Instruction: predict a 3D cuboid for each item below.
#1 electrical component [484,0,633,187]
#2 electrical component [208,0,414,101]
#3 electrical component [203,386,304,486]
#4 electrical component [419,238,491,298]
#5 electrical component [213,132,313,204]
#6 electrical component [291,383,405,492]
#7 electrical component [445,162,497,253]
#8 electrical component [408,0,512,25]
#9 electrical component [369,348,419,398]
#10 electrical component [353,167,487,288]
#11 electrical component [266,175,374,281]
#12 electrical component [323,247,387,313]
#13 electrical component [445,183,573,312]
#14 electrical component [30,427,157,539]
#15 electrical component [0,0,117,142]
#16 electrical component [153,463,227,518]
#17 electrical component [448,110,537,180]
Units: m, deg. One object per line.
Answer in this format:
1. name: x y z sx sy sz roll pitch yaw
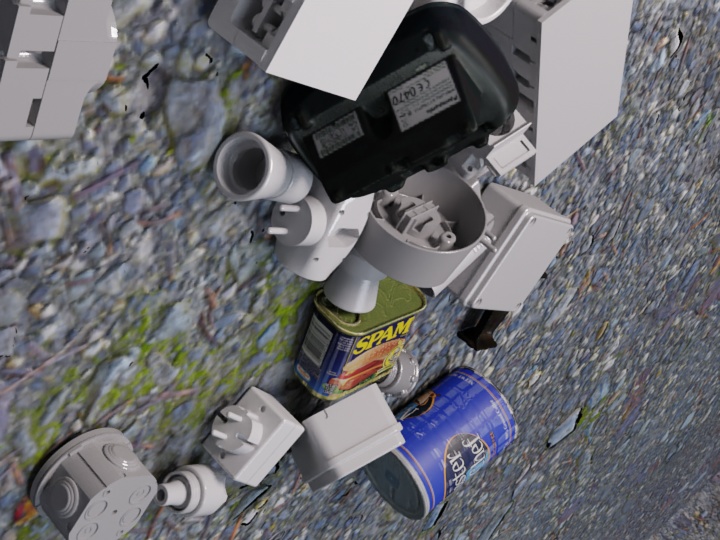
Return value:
1. electrical component: 0.155 -0.170 0.856 0.105 0.060 0.186 -40 151 -18
2. electrical component: -0.010 -0.182 0.604 0.089 0.062 0.150 5 121 -57
3. electrical component: -0.096 0.133 0.883 0.065 0.047 0.077 -49 150 0
4. electrical component: 0.080 -0.018 0.953 0.081 0.043 0.043 -42 151 -13
5. electrical component: -0.060 -0.063 0.702 0.044 0.044 0.065 -57 156 13
6. electrical component: -0.015 0.152 0.958 0.078 0.057 0.113 -25 170 -21
7. electrical component: 0.085 -0.042 0.897 0.047 0.077 0.065 -41 151 -15
8. electrical component: 0.067 -0.198 0.697 0.095 0.059 0.054 -52 152 5
9. electrical component: 0.022 0.093 1.009 0.062 0.048 0.048 19 109 -52
10. electrical component: 0.041 -0.036 0.822 0.099 0.099 0.064 -12 141 -49
11. electrical component: -0.036 -0.035 0.766 0.079 0.043 0.077 -1 126 -55
12. electrical component: 0.000 0.000 0.860 0.045 0.045 0.055 -16 137 -46
13. electrical component: 0.135 -0.019 1.017 0.109 0.056 0.108 7 119 -58
14. electrical component: -0.191 0.158 0.774 0.080 0.051 0.080 -35 149 -25
15. electrical component: -0.153 -0.109 0.501 0.056 0.050 0.089 -11 134 -49
16. electrical component: -0.142 0.181 0.881 0.062 0.043 0.043 8 118 -56
17. electrical component: 0.092 -0.106 0.837 0.042 0.081 0.063 -33 170 -28
